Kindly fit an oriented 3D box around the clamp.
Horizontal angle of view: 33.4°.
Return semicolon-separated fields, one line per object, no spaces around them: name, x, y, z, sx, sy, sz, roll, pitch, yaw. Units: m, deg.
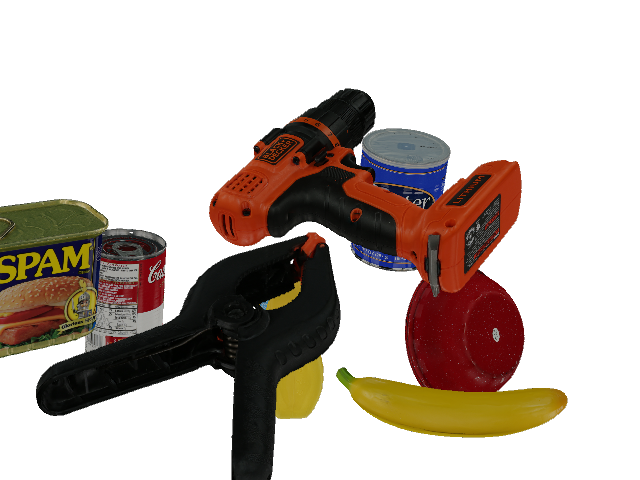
clamp;-0.036;0.054;0.514;0.120;0.039;0.171;31;48;25

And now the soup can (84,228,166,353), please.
soup can;-0.168;0.049;0.915;0.068;0.102;0.068;5;20;-2

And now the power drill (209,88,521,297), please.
power drill;0.042;-0.041;0.754;0.188;0.057;0.184;17;44;30

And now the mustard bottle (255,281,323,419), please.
mustard bottle;-0.036;0.093;1.105;0.058;0.096;0.191;-2;27;-6

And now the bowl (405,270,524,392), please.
bowl;0.169;0.102;1.152;0.161;0.162;0.055;0;-6;-37

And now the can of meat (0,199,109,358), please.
can of meat;-0.196;0.025;0.711;0.101;0.084;0.058;-11;29;-39

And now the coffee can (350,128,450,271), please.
coffee can;0.093;-0.049;1.264;0.103;0.140;0.103;4;28;-2

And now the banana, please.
banana;0.111;0.134;0.883;0.198;0.037;0.069;8;34;-1
